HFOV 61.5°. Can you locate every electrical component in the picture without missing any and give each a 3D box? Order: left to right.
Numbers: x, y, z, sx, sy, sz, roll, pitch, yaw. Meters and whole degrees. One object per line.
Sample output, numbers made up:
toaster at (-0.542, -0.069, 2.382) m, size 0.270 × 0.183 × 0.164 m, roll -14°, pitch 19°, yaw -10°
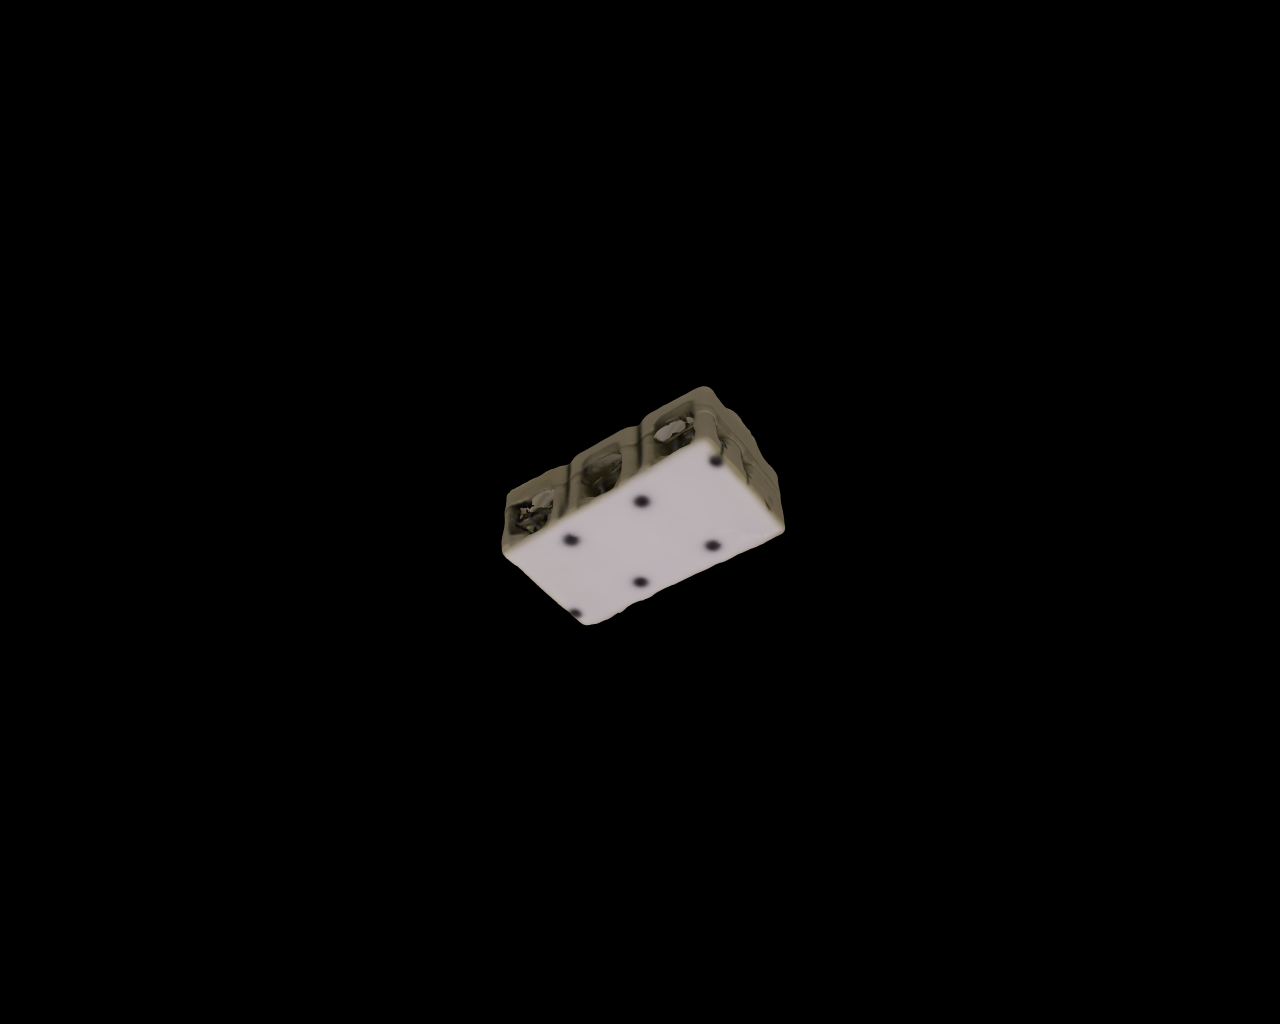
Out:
electrical component at (0.001, -0.003, 0.650) m, size 0.150 × 0.062 × 0.089 m, roll -27°, pitch -53°, yaw 22°
